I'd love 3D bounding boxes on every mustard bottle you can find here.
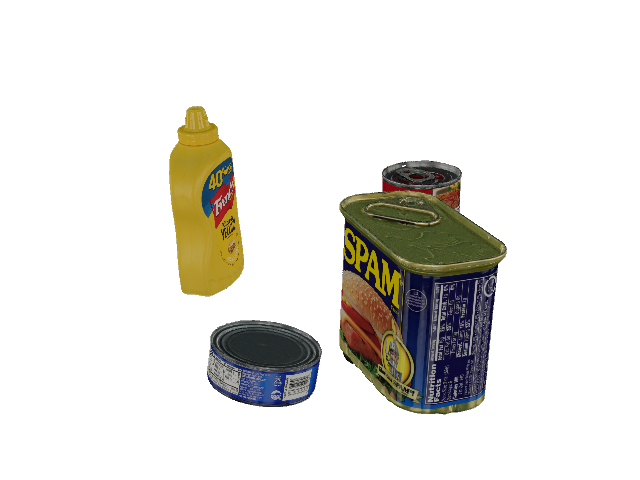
[{"bbox_3d":[-0.120,-0.045,1.110,0.058,0.192,0.096,6,25,21],"label":"mustard bottle"}]

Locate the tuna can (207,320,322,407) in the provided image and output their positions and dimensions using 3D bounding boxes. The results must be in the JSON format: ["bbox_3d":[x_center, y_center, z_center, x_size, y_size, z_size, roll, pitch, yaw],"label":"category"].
[{"bbox_3d":[-0.043,0.094,0.817,0.086,0.034,0.086,8,19,-3],"label":"tuna can"}]

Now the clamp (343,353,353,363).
[{"bbox_3d":[0.086,0.068,1.189,0.120,0.171,0.039,5,-43,-3],"label":"clamp"}]

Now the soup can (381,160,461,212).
[{"bbox_3d":[0.087,-0.011,0.923,0.068,0.102,0.068,-2,22,0],"label":"soup can"}]

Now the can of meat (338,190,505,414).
[{"bbox_3d":[0.048,0.030,0.550,0.057,0.084,0.102,-7,24,-21],"label":"can of meat"}]
